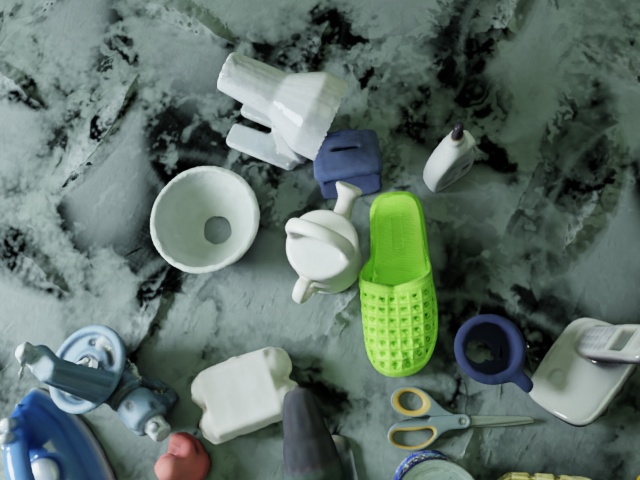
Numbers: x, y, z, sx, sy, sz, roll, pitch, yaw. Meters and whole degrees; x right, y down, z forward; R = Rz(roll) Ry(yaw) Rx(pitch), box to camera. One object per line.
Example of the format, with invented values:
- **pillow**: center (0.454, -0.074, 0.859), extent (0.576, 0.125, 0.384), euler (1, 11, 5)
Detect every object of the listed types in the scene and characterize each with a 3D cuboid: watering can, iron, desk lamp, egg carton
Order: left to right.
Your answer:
- **iron**: center (-0.377, 0.315, 0.774), extent (0.118, 0.141, 0.258), euler (-31, 74, -3)
- **egg carton**: center (-0.105, 0.217, 0.811), extent (0.150, 0.069, 0.107), euler (-22, 74, 0)
- **desk lamp**: center (-0.057, -0.183, 0.839), extent (0.203, 0.214, 0.118), euler (21, 78, 11)
- **watering can**: center (0.005, 0.002, 0.793), extent (0.101, 0.194, 0.173), euler (2, 75, 7)

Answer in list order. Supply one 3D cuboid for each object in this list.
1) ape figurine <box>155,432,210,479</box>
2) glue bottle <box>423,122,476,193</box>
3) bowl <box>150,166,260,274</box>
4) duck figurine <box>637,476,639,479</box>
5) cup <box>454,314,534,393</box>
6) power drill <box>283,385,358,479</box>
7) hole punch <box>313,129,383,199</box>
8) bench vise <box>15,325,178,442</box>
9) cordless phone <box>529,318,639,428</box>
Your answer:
- **ape figurine**: center (-0.195, 0.308, 0.783), extent (0.076, 0.092, 0.078), euler (26, 79, 12)
- **glue bottle**: center (0.190, -0.125, 0.820), extent (0.078, 0.173, 0.037), euler (-33, 74, -3)
- **bowl**: center (-0.168, -0.024, 0.879), extent (0.167, 0.075, 0.167), euler (-1, 75, 5)
- **duck figurine**: center (0.447, 0.341, 0.714), extent (0.077, 0.086, 0.104), euler (-18, 74, 1)
- **cup**: center (0.235, 0.161, 0.779), extent (0.092, 0.095, 0.117), euler (-44, 75, -7)
- **power drill**: center (0.002, 0.297, 0.706), extent (0.075, 0.208, 0.229), euler (-14, 74, 2)
- **hole punch**: center (0.039, -0.125, 0.877), extent (0.108, 0.091, 0.101), euler (-9, 74, 3)
- **bench vise**: center (-0.286, 0.181, 0.760), extent (0.207, 0.220, 0.121), euler (17, 77, 10)
- **cordless phone**: center (0.349, 0.163, 0.720), extent (0.094, 0.185, 0.148), euler (34, 81, 13)
